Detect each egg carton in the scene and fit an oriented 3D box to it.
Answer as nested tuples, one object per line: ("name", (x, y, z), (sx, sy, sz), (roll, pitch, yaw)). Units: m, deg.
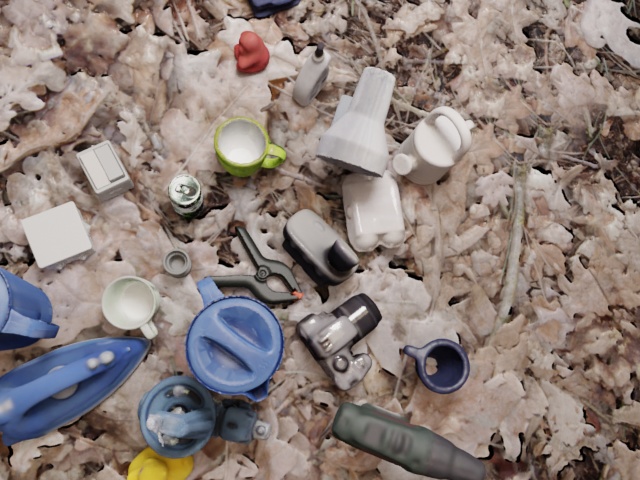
("egg carton", (0.097, -0.054, 1.048), (0.107, 0.069, 0.150), (-7, 80, -10))

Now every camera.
("camera", (0.050, 0.165, 0.982), (0.137, 0.100, 0.143), (-36, 86, -14))

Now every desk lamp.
("desk lamp", (0.066, -0.192, 0.996), (0.118, 0.213, 0.203), (18, 77, -5))

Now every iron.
("iron", (-0.390, 0.215, 0.882), (0.258, 0.141, 0.118), (-28, 84, -13))

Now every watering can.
("watering can", (0.207, -0.167, 1.023), (0.101, 0.194, 0.173), (36, 76, 0))

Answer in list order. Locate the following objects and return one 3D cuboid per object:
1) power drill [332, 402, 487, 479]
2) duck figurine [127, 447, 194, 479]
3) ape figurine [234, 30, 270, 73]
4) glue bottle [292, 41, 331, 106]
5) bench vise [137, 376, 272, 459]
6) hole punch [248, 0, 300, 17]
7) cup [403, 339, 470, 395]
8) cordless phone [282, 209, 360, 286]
("power drill", (0.123, 0.317, 0.908), (0.229, 0.208, 0.076), (21, 77, -4))
("duck figurine", (-0.254, 0.364, 0.903), (0.104, 0.086, 0.077), (-13, 81, -11))
("ape figurine", (-0.130, -0.354, 1.059), (0.076, 0.092, 0.078), (27, 76, -3))
("glue bottle", (-0.009, -0.307, 1.027), (0.037, 0.173, 0.078), (39, 76, 0))
("bench vise", (-0.179, 0.263, 0.865), (0.207, 0.219, 0.121), (-6, 80, -10))
("hole punch", (-0.093, -0.497, 1.093), (0.109, 0.091, 0.101), (-25, 84, -13))
("cup", (0.189, 0.214, 0.997), (0.118, 0.095, 0.092), (24, 76, -3))
("cordless phone", (0.009, 0.003, 0.963), (0.147, 0.185, 0.094), (43, 76, 1))
